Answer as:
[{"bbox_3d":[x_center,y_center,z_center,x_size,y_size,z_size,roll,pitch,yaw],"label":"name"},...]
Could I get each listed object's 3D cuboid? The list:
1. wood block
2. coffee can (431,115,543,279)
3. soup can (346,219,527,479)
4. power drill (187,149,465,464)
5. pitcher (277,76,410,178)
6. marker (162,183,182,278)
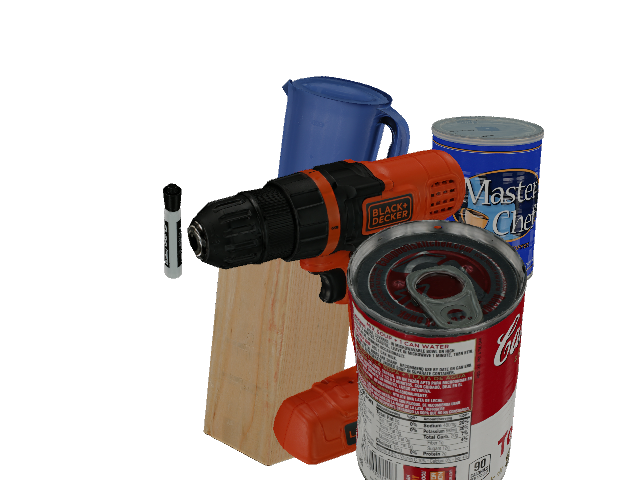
[{"bbox_3d":[-0.036,0.081,0.955,0.090,0.206,0.090,17,17,40],"label":"wood block"},{"bbox_3d":[0.153,-0.039,1.005,0.103,0.140,0.103,1,18,0],"label":"coffee can"},{"bbox_3d":[0.046,0.052,0.432,0.068,0.102,0.068,-2,36,1],"label":"soup can"},{"bbox_3d":[0.008,0.043,0.664,0.184,0.188,0.057,-13,28,-27],"label":"power drill"},{"bbox_3d":[0.014,-0.080,1.367,0.144,0.243,0.149,5,21,-15],"label":"pitcher"},{"bbox_3d":[-0.154,-0.010,1.114,0.020,0.121,0.020,4,41,-3],"label":"marker"}]
